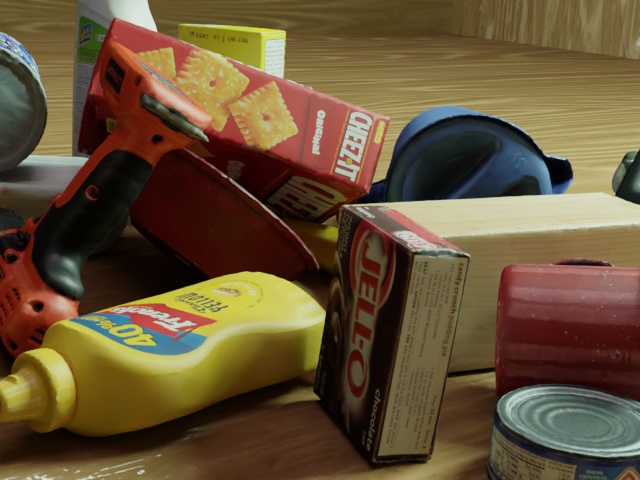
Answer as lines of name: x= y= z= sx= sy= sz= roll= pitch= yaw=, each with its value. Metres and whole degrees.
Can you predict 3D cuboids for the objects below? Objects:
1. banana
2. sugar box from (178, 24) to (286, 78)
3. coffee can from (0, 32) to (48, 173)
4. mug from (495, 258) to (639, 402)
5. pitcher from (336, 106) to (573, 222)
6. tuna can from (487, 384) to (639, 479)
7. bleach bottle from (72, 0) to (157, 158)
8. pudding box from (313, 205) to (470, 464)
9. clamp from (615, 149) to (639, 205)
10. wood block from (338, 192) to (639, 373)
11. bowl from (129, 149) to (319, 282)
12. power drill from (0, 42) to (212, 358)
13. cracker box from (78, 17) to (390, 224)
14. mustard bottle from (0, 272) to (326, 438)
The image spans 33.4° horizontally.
banana: x=0.012 y=0.008 z=0.809 sx=0.069 sy=0.037 sz=0.198 roll=22 pitch=-2 yaw=-27
sugar box: x=-0.083 y=-0.102 z=0.959 sx=0.093 sy=0.176 sz=0.048 roll=11 pitch=15 yaw=29
coffee can: x=-0.279 y=-0.117 z=0.877 sx=0.102 sy=0.103 sz=0.140 roll=-1 pitch=16 yaw=-16
mug: x=0.144 y=0.048 z=0.606 sx=0.081 sy=0.093 sz=0.117 roll=2 pitch=38 yaw=14
pitcher: x=0.108 y=-0.051 z=0.927 sx=0.149 sy=0.145 sz=0.243 roll=28 pitch=11 yaw=-3
tuna can: x=0.126 y=0.102 z=0.522 sx=0.086 sy=0.034 sz=0.086 roll=3 pitch=15 yaw=-1
bleach bottle: x=-0.186 y=-0.158 z=1.001 sx=0.103 sy=0.251 sz=0.067 roll=13 pitch=18 yaw=33
pudding box: x=0.034 y=0.046 z=0.557 sx=0.039 sy=0.113 sz=0.090 roll=2 pitch=15 yaw=-20
clamp: x=0.240 y=-0.019 z=0.846 sx=0.036 sy=0.165 sz=0.210 roll=42 pitch=17 yaw=-14
wood block: x=0.121 y=0.024 z=0.699 sx=0.205 sy=0.091 sz=0.090 roll=-4 pitch=16 yaw=-23
bowl: x=-0.081 y=-0.007 z=0.751 sx=0.162 sy=0.055 sz=0.162 roll=36 pitch=-10 yaw=7
power drill: x=-0.156 y=-0.031 z=0.683 sx=0.057 sy=0.188 sz=0.185 roll=29 pitch=7 yaw=-35
cracker box: x=-0.076 y=-0.080 z=0.831 sx=0.213 sy=0.072 sz=0.164 roll=20 pitch=-14 yaw=-12
mustard bottle: x=-0.090 y=0.063 z=0.576 sx=0.096 sy=0.058 sz=0.191 roll=18 pitch=22 yaw=40
